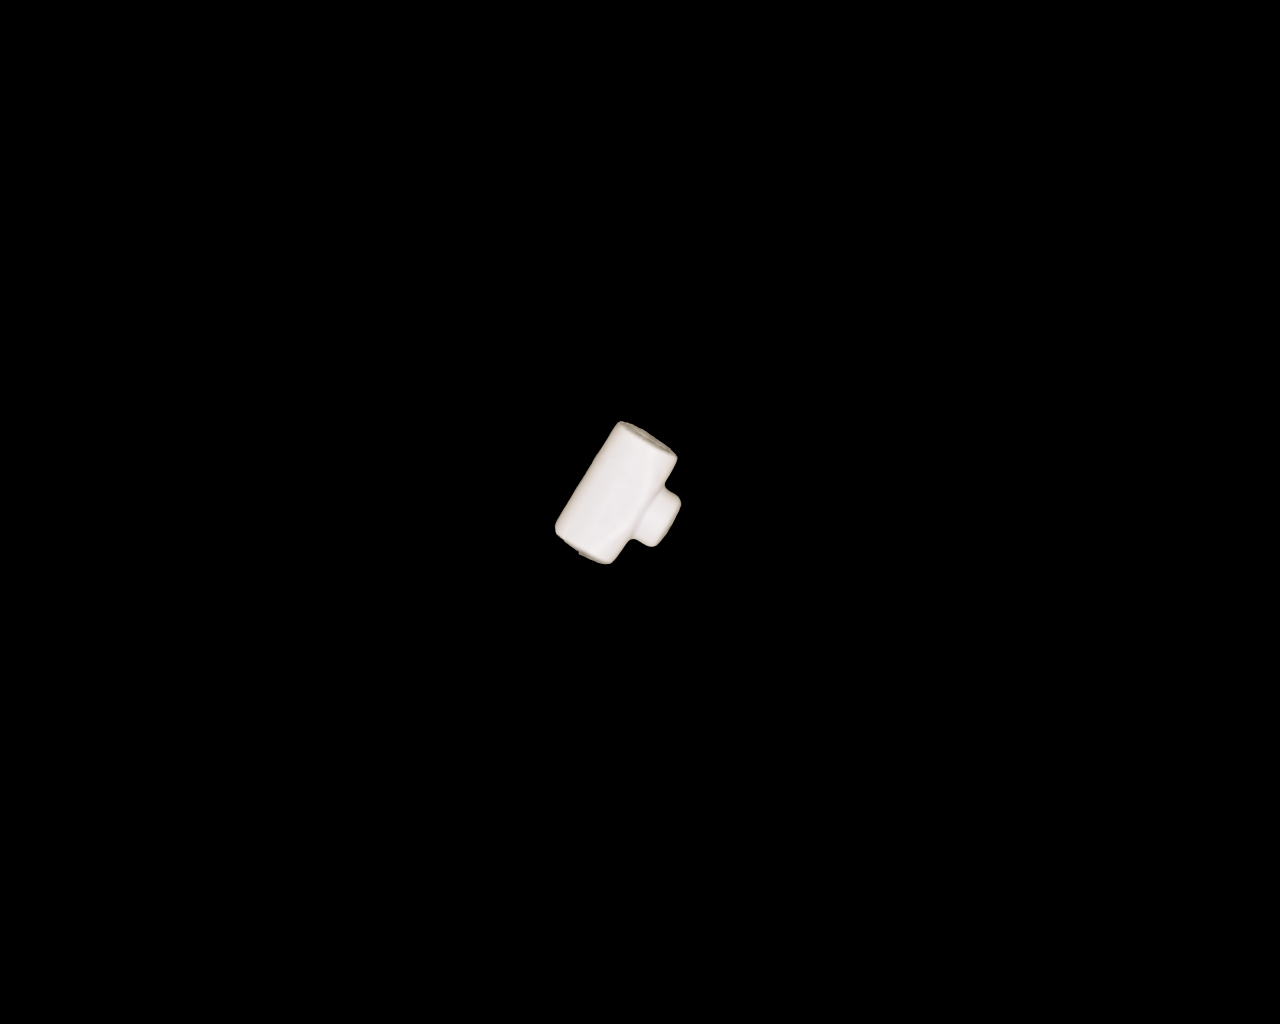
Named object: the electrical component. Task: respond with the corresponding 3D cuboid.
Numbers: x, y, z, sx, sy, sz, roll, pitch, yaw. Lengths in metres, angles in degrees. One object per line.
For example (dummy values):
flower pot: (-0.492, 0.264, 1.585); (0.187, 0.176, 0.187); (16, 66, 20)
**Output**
electrical component: (0.001, -0.003, 0.650); (0.079, 0.077, 0.044); (31, 8, -5)
